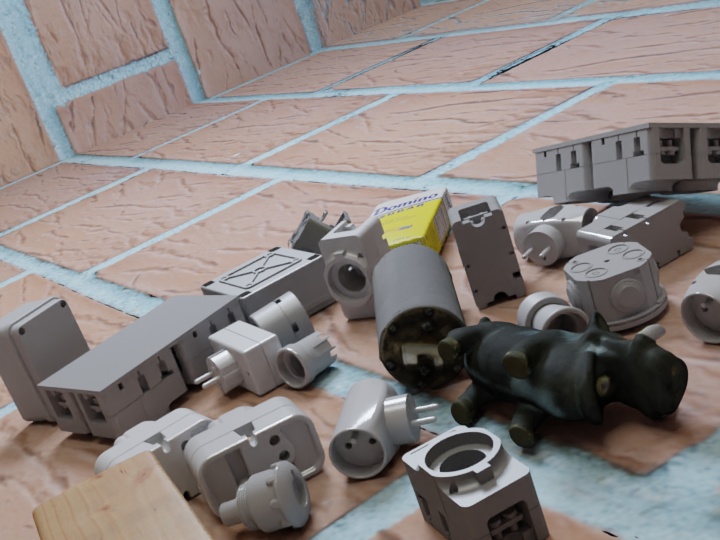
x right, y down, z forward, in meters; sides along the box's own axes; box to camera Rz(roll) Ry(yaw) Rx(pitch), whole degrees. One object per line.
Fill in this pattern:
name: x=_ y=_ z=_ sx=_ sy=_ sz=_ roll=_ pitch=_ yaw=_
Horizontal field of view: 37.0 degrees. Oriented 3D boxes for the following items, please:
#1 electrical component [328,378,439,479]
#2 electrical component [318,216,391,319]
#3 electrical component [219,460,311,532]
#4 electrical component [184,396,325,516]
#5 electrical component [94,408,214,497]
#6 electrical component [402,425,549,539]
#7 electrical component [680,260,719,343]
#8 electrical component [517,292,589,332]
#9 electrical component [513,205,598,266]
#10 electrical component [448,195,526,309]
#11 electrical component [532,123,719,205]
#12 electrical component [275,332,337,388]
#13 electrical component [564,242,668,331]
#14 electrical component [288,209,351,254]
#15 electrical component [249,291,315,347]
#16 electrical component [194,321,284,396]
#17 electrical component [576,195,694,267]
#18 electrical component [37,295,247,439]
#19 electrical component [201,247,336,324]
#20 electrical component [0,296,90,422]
electrical component: x=0.021 y=0.115 z=0.812 sx=0.079 sy=0.044 sz=0.077 roll=-13 pitch=20 yaw=15
electrical component: x=0.000 y=0.000 z=1.084 sx=0.050 sy=0.089 sz=0.056 roll=-7 pitch=22 yaw=32
electrical component: x=-0.069 y=0.165 z=0.764 sx=0.062 sy=0.048 sz=0.048 roll=-21 pitch=18 yaw=17
electrical component: x=-0.083 y=0.141 z=0.828 sx=0.095 sy=0.053 sz=0.059 roll=-25 pitch=20 yaw=-16
electrical component: x=-0.160 y=0.155 z=0.864 sx=0.095 sy=0.053 sz=0.059 roll=-30 pitch=21 yaw=-29
electrical component: x=0.071 y=0.138 z=0.682 sx=0.050 sy=0.055 sz=0.089 roll=-25 pitch=20 yaw=-17
electrical component: x=0.296 y=0.020 z=0.810 sx=0.077 sy=0.043 sz=0.079 roll=-32 pitch=22 yaw=-34
electrical component: x=0.157 y=0.044 z=0.877 sx=0.045 sy=0.045 sz=0.055 roll=-22 pitch=19 yaw=-8
electrical component: x=0.187 y=-0.030 z=1.057 sx=0.077 sy=0.043 sz=0.079 roll=-3 pitch=25 yaw=40
electrical component: x=0.120 y=-0.019 z=1.020 sx=0.050 sy=0.089 sz=0.055 roll=-17 pitch=19 yaw=6
electrical component: x=0.269 y=-0.102 z=1.066 sx=0.105 sy=0.060 sz=0.186 roll=-3 pitch=0 yaw=-24
electrical component: x=-0.049 y=0.081 z=0.985 sx=0.040 sy=0.040 sz=0.046 roll=-2 pitch=20 yaw=42
electrical component: x=0.212 y=0.015 z=0.897 sx=0.080 sy=0.051 sz=0.080 roll=-17 pitch=19 yaw=6
electrical component: x=-0.046 y=-0.034 z=1.244 sx=0.081 sy=0.064 sz=0.042 roll=-60 pitch=14 yaw=11
electrical component: x=-0.077 y=0.056 z=1.061 sx=0.047 sy=0.055 sz=0.055 roll=-29 pitch=20 yaw=-15
electrical component: x=-0.120 y=0.091 z=1.014 sx=0.076 sy=0.047 sz=0.083 roll=-28 pitch=21 yaw=-25
electrical component: x=0.248 y=-0.028 z=0.982 sx=0.089 sy=0.050 sz=0.056 roll=-27 pitch=20 yaw=-21
electrical component: x=-0.207 y=0.095 z=1.067 sx=0.105 sy=0.060 sz=0.186 roll=-1 pitch=26 yaw=42
electrical component: x=-0.099 y=0.024 z=1.166 sx=0.109 sy=0.056 sz=0.109 roll=-29 pitch=21 yaw=-27
electrical component: x=-0.324 y=0.092 z=1.108 sx=0.057 sy=0.113 sz=0.078 roll=-9 pitch=21 yaw=36
